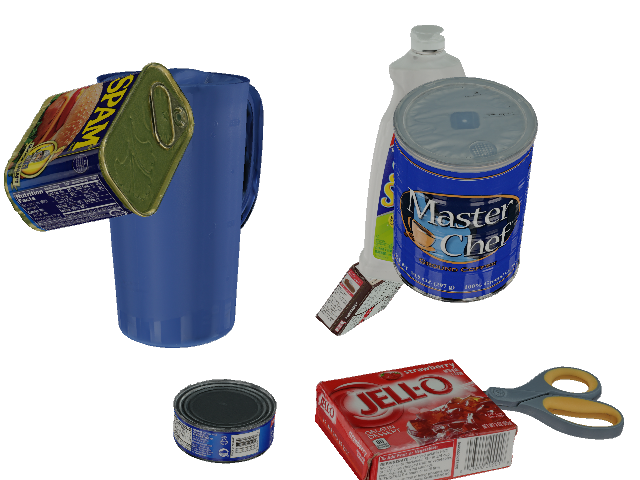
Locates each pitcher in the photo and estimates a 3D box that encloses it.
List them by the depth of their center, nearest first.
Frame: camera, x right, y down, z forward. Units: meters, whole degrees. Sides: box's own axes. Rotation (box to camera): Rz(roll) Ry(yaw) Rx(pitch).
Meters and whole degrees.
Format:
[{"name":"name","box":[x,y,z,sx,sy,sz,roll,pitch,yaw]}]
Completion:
[{"name":"pitcher","box":[-0.124,-0.034,0.972,0.149,0.243,0.145,0,15,-6]}]

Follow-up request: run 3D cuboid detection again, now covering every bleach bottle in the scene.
[{"name":"bleach bottle","box":[0.090,-0.081,1.024,0.103,0.251,0.068,8,29,16]}]

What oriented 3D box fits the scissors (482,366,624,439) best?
[{"name":"scissors","box":[0.164,0.129,0.934,0.202,0.016,0.096,13,29,10]}]

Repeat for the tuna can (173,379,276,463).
[{"name":"tuna can","box":[-0.080,0.150,0.892,0.086,0.034,0.086,4,20,-2]}]

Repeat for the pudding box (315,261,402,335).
[{"name":"pudding box","box":[0.057,0.053,1.218,0.039,0.090,0.113,43,36,15]}]

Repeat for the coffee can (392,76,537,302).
[{"name":"coffee can","box":[0.106,-0.037,0.808,0.103,0.140,0.103,-2,45,2]}]

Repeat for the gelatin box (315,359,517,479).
[{"name":"gelatin box","box":[0.051,0.100,0.585,0.089,0.030,0.073,-6,26,-22]}]

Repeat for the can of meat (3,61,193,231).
[{"name":"can of meat","box":[-0.137,-0.056,0.659,0.084,0.102,0.057,-10,-48,28]}]
